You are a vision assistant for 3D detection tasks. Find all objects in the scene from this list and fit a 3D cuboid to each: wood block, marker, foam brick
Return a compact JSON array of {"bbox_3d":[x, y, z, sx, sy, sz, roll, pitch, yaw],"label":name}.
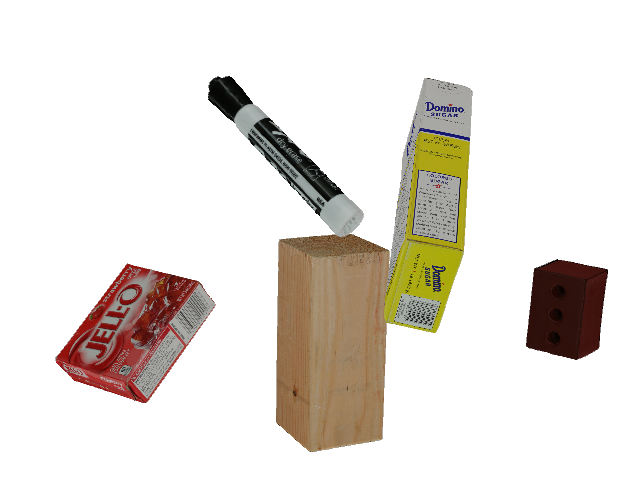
[{"bbox_3d":[0.011,0.104,1.126,0.090,0.206,0.091,-5,15,-26],"label":"wood block"},{"bbox_3d":[-0.022,-0.049,0.589,0.121,0.020,0.020,47,21,21],"label":"marker"},{"bbox_3d":[0.224,0.062,0.971,0.053,0.078,0.051,12,17,35],"label":"foam brick"}]

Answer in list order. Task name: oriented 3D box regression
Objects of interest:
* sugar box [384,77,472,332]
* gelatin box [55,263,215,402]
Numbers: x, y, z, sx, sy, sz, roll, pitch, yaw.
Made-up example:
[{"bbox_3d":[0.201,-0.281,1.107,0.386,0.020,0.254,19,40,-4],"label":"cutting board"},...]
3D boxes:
[{"bbox_3d":[0.082,-0.029,0.790,0.048,0.176,0.093,13,-42,1],"label":"sugar box"},{"bbox_3d":[-0.126,0.062,0.725,0.073,0.089,0.030,11,-35,38],"label":"gelatin box"}]
